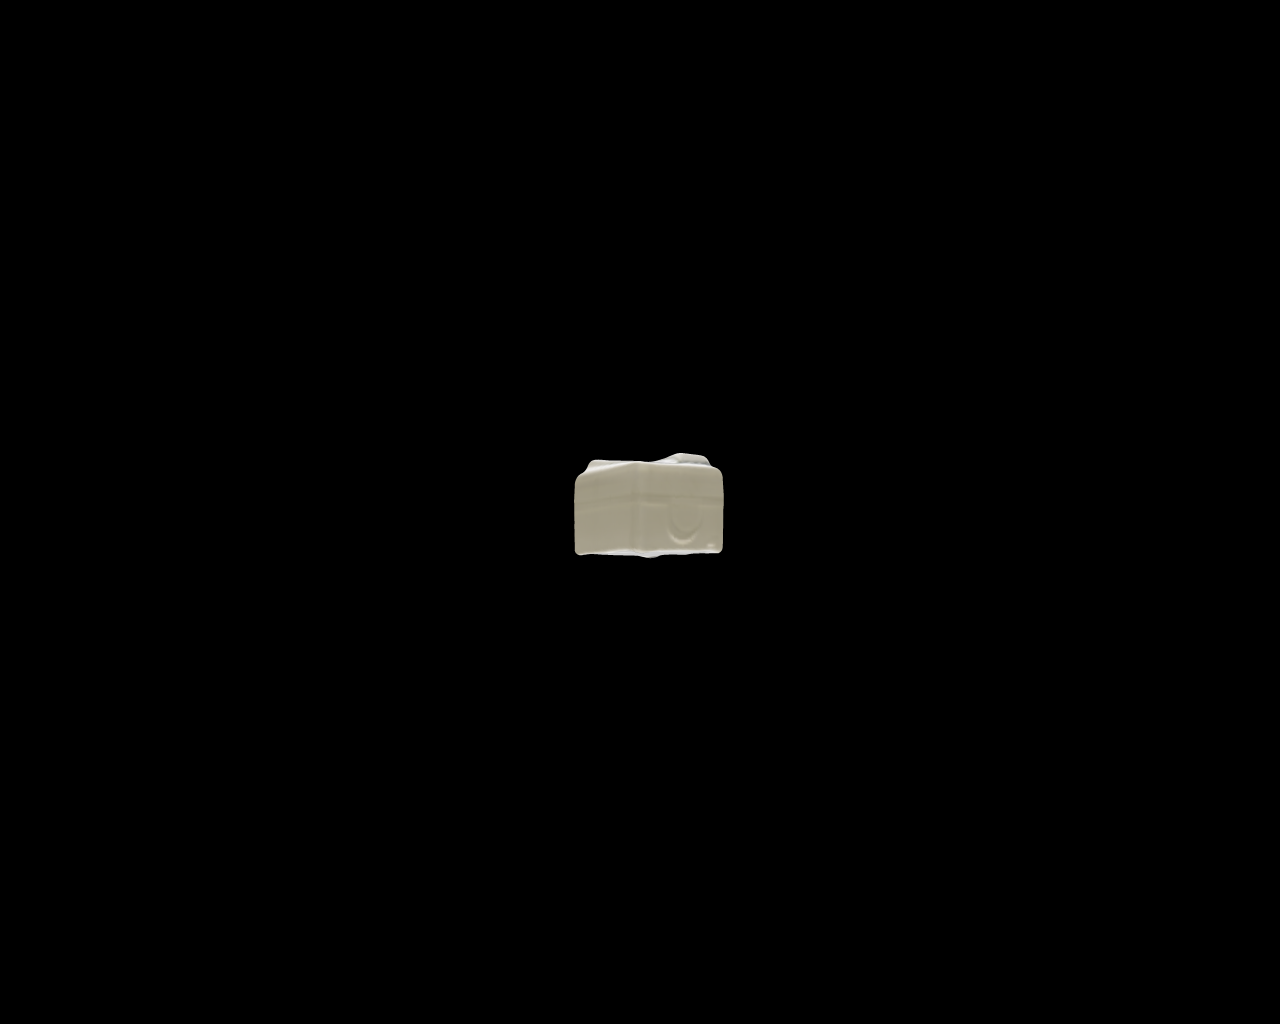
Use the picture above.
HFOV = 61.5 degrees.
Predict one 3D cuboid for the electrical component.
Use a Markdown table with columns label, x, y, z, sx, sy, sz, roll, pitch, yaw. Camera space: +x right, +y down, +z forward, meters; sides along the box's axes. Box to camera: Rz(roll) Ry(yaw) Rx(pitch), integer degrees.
| label | x | y | z | sx | sy | sz | roll | pitch | yaw |
| --- | --- | --- | --- | --- | --- | --- | --- | --- | --- |
| electrical component | 0.001 | -0.003 | 0.650 | 0.062 | 0.061 | 0.096 | 3 | -5 | -32 |
